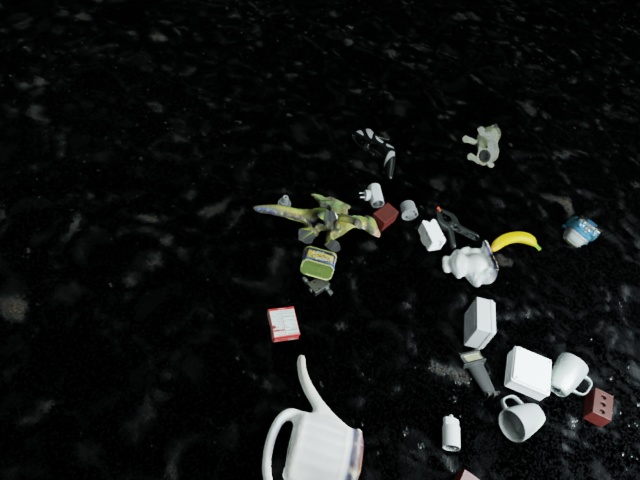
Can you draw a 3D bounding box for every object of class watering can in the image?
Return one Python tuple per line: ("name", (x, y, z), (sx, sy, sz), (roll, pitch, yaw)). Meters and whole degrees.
("watering can", (-0.003, 0.447, 1.196), (0.224, 0.101, 0.356), (17, 50, -1))

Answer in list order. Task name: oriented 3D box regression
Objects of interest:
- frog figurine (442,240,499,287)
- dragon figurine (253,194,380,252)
("frog figurine", (0.471, 0.085, 1.617), (0.158, 0.121, 0.140), (-22, 62, 15))
("dragon figurine", (0.005, -0.081, 1.616), (0.410, 0.120, 0.247), (20, 22, -6))
